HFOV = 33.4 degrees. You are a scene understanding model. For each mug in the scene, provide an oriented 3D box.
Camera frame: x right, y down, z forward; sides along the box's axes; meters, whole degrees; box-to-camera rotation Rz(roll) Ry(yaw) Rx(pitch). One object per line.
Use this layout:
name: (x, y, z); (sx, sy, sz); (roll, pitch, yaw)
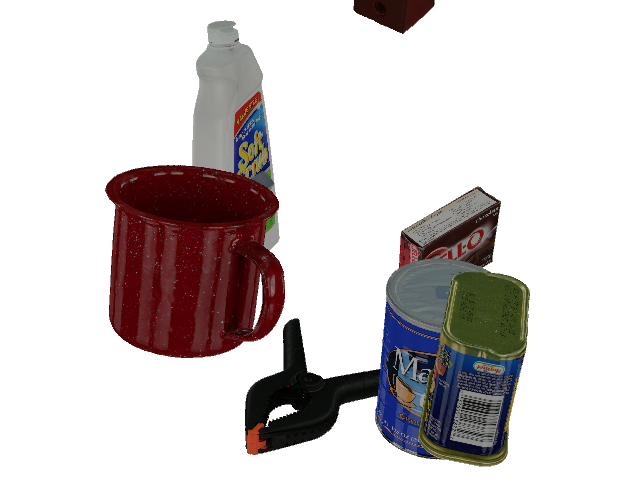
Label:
mug: (-0.064, 0.016, 0.581); (0.117, 0.081, 0.093); (23, 26, 34)

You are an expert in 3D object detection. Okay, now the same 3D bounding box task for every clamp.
clamp: (-0.002, 0.154, 1.083); (0.165, 0.036, 0.209); (14, 30, 20)

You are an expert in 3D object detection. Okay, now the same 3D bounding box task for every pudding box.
pudding box: (0.132, 0.007, 1.108); (0.113, 0.090, 0.039); (-32, 54, -27)

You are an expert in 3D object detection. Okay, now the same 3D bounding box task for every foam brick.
foam brick: (0.063, -0.221, 0.879); (0.053, 0.078, 0.051); (29, 56, 21)

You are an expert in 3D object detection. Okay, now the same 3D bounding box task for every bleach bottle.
bleach bottle: (-0.097, -0.101, 1.116); (0.068, 0.251, 0.102); (14, 31, 32)

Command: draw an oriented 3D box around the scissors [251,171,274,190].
scissors: (-0.107, 0.017, 0.854); (0.202, 0.016, 0.096); (-46, -4, 32)

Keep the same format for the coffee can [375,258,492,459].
coffee can: (0.102, 0.101, 0.917); (0.103, 0.140, 0.103); (2, 32, -1)

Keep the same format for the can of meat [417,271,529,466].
can of meat: (0.099, 0.078, 0.682); (0.057, 0.084, 0.102); (11, 29, 7)
